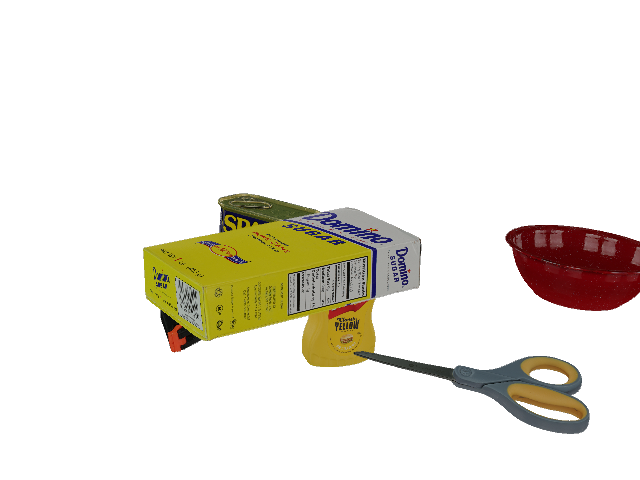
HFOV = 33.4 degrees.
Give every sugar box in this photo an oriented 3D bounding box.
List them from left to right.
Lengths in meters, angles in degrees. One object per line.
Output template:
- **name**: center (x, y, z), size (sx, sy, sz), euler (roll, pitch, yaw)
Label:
- **sugar box**: center (-0.025, 0.019, 0.752), size (0.175, 0.048, 0.093), euler (-15, 25, -31)

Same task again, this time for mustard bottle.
- **mustard bottle**: center (0.029, 0.069, 1.384), size (0.096, 0.192, 0.058), euler (-4, 25, -18)

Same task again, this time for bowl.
- **bowl**: center (0.269, 0.031, 1.101), size (0.162, 0.055, 0.162), euler (5, 17, -2)

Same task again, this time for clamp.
- **clamp**: center (-0.127, 0.066, 1.250), size (0.120, 0.039, 0.171), euler (-4, 37, 15)

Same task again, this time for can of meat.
- **can of meat**: center (-0.053, 0.007, 1.034), size (0.102, 0.084, 0.057), euler (15, 19, 29)

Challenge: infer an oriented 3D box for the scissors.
- **scissors**: center (0.138, 0.111, 0.921), size (0.202, 0.016, 0.096), euler (21, 34, 21)
